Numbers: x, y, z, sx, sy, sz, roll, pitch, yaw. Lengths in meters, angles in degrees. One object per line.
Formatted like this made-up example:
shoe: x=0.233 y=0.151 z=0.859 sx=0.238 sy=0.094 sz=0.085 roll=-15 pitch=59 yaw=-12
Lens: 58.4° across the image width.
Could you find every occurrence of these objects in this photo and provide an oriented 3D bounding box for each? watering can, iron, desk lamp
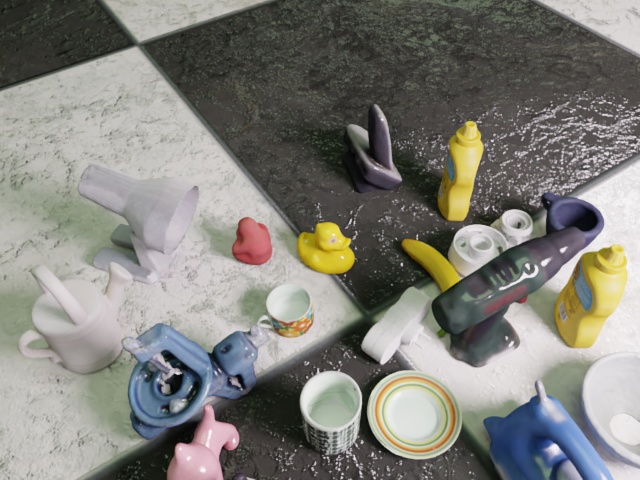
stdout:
watering can: x=-0.357 y=0.099 z=0.835 sx=0.100 sy=0.194 sz=0.173 roll=18 pitch=52 yaw=16
iron: x=0.314 y=0.296 z=0.688 sx=0.119 sy=0.141 sz=0.257 roll=-20 pitch=52 yaw=-15
desk lamp: x=-0.291 y=-0.026 z=0.927 sx=0.203 sy=0.214 sz=0.118 roll=13 pitch=51 yaw=13

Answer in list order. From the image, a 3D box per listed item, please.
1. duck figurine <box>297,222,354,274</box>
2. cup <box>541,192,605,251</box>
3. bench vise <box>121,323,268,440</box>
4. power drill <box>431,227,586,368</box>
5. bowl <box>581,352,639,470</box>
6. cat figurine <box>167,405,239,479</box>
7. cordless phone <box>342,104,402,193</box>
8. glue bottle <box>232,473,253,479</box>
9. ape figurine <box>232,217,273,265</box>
duck figurine: x=0.009 y=0.004 z=0.979 sx=0.104 sy=0.086 sz=0.078 roll=21 pitch=53 yaw=18
cup: x=0.416 y=-0.019 z=0.984 sx=0.092 sy=0.095 sz=0.117 roll=-25 pitch=53 yaw=-18
bench vise: x=-0.177 y=0.155 z=0.767 sx=0.121 sy=0.220 sz=0.208 roll=31 pitch=57 yaw=25
power drill: x=0.259 y=0.089 z=0.821 sx=0.230 sy=0.208 sz=0.075 roll=-23 pitch=53 yaw=-17
bowl: x=0.430 y=0.241 z=0.776 sx=0.167 sy=0.075 sz=0.167 roll=-1 pitch=50 yaw=1
cat figurine: x=-0.154 y=0.275 z=0.731 sx=0.067 sy=0.118 sz=0.128 roll=6 pitch=50 yaw=7
cordless phone: x=0.099 y=-0.195 z=1.081 sx=0.094 sy=0.185 sz=0.147 roll=-17 pitch=51 yaw=-13
glue bottle: x=-0.086 y=0.305 z=0.668 sx=0.078 sy=0.173 sz=0.037 roll=0 pitch=50 yaw=1
ape figurine: x=-0.118 y=-0.004 z=0.985 sx=0.078 sy=0.092 sz=0.076 roll=-29 pitch=55 yaw=-21
